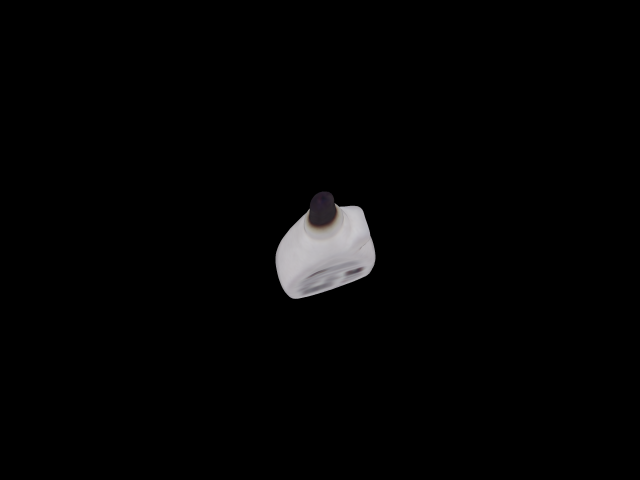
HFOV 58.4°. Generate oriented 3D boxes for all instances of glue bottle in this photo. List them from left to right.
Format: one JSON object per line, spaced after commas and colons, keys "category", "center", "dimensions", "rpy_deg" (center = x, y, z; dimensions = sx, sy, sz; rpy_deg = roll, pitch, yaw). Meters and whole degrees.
{"category": "glue bottle", "center": [0.004, 0.001, 0.400], "dimensions": [0.078, 0.173, 0.037], "rpy_deg": [-17, 74, -4]}
